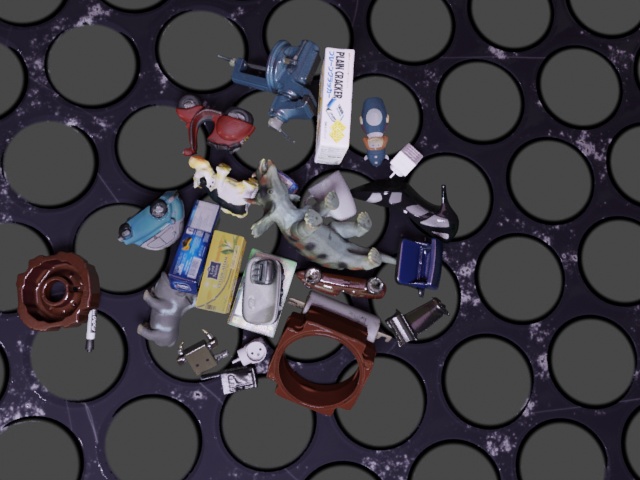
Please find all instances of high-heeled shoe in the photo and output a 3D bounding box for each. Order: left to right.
[{"bbox_3d":[0.193,-0.061,1.240,0.249,0.086,0.145,1,115,14],"label":"high-heeled shoe"}]

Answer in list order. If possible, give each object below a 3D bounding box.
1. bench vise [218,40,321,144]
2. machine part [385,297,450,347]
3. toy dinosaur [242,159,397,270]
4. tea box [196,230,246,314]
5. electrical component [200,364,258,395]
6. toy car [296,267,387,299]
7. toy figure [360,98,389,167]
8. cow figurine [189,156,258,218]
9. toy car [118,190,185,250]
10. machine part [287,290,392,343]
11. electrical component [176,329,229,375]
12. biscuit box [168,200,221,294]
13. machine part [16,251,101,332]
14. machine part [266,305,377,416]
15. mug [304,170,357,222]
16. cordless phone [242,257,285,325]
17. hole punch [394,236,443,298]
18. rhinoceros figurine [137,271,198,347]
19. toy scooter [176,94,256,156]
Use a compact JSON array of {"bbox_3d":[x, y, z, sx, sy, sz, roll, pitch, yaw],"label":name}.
[{"bbox_3d":[-0.110,-0.358,1.218,0.241,0.129,0.223,20,93,19],"label":"bench vise"},{"bbox_3d":[0.222,0.178,1.218,0.139,0.039,0.084,-27,81,-4],"label":"machine part"},{"bbox_3d":[0.003,-0.005,1.168,0.404,0.192,0.131,39,55,-29],"label":"toy dinosaur"},{"bbox_3d":[-0.214,0.070,1.170,0.068,0.098,0.169,12,82,-4],"label":"tea box"},{"bbox_3d":[-0.194,0.302,1.159,0.119,0.075,0.047,-11,85,-9],"label":"electrical component"},{"bbox_3d":[0.047,0.099,1.188,0.202,0.089,0.053,9,80,-4],"label":"toy car"},{"bbox_3d":[0.126,-0.250,1.249,0.064,0.057,0.154,-6,85,35],"label":"toy figure"},{"bbox_3d":[-0.226,-0.121,1.205,0.167,0.068,0.098,27,106,0],"label":"cow figurine"},{"bbox_3d":[-0.353,-0.031,1.172,0.162,0.109,0.103,-38,105,2],"label":"toy car"},{"bbox_3d":[0.043,0.175,1.185,0.243,0.079,0.079,22,83,0],"label":"machine part"},{"bbox_3d":[-0.262,0.246,1.178,0.102,0.045,0.078,-33,115,-4],"label":"electrical component"},{"bbox_3d":[-0.265,0.013,1.150,0.059,0.062,0.203,14,57,-4],"label":"biscuit box"},{"bbox_3d":[-0.561,0.111,1.155,0.179,0.056,0.179,-1,81,5],"label":"machine part"},{"bbox_3d":[0.002,0.256,1.132,0.201,0.087,0.201,23,109,-1],"label":"machine part"},{"bbox_3d":[0.027,-0.086,1.212,0.109,0.081,0.107,-37,96,-13],"label":"mug"},{"bbox_3d":[-0.112,0.106,1.115,0.089,0.184,0.146,6,84,-10],"label":"cordless phone"},{"bbox_3d":[0.237,0.053,1.186,0.115,0.092,0.142,15,77,-46],"label":"hole punch"},{"bbox_3d":[-0.324,0.136,1.168,0.112,0.073,0.190,17,83,-1],"label":"rhinoceros figurine"},{"bbox_3d":[-0.244,-0.243,1.213,0.184,0.075,0.135,15,86,-1],"label":"toy scooter"}]
